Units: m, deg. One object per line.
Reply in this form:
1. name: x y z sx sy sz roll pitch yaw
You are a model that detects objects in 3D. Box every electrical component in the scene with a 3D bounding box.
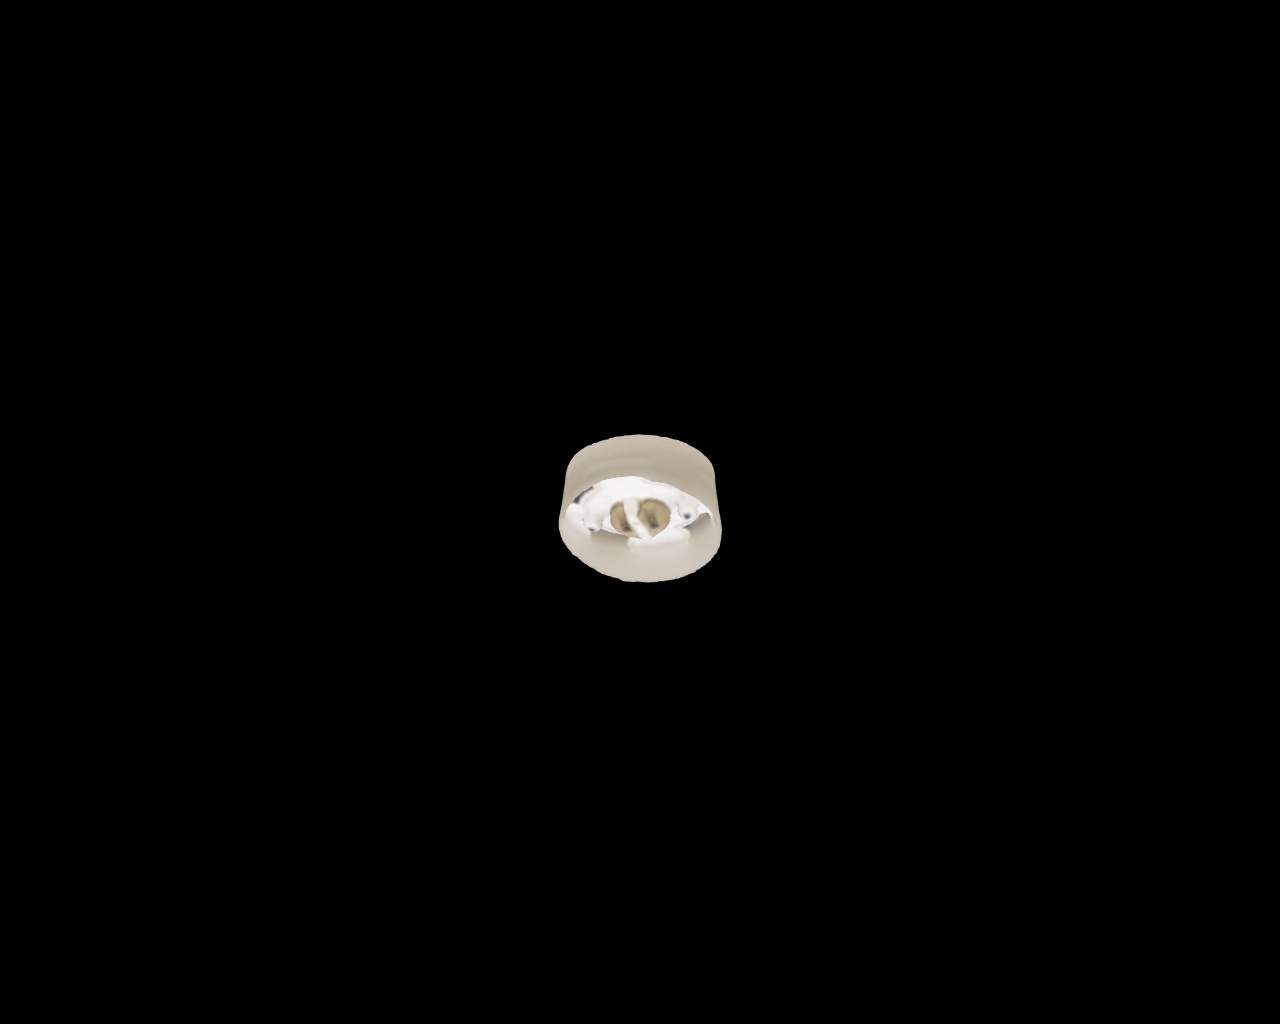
1. electrical component: 0.001 -0.003 0.650 0.099 0.064 0.099 0 -27 0
